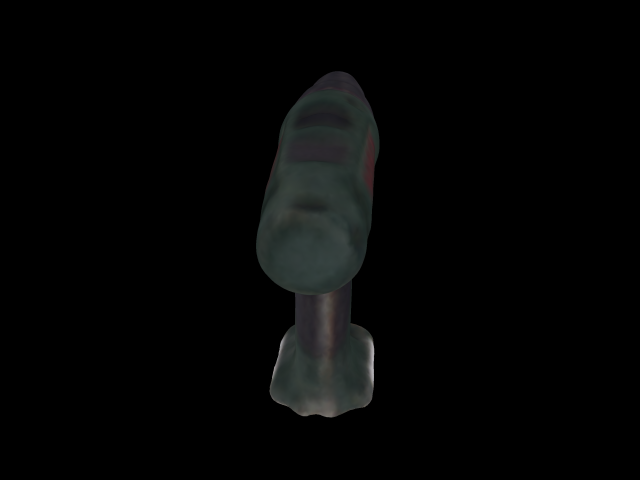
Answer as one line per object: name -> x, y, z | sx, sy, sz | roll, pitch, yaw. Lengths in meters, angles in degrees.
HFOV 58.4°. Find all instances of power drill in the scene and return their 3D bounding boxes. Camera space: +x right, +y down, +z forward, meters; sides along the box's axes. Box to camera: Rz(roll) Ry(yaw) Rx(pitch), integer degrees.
power drill -> 0.004, 0.001, 0.400 | 0.075, 0.208, 0.229 | 1, 23, 4
